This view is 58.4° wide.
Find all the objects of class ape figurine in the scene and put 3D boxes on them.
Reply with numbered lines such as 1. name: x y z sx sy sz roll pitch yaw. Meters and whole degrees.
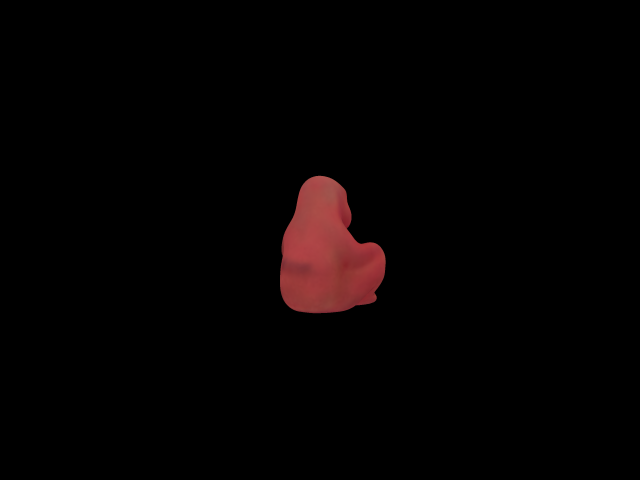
1. ape figurine: 0.004 0.001 0.400 0.077 0.092 0.076 6 9 43
